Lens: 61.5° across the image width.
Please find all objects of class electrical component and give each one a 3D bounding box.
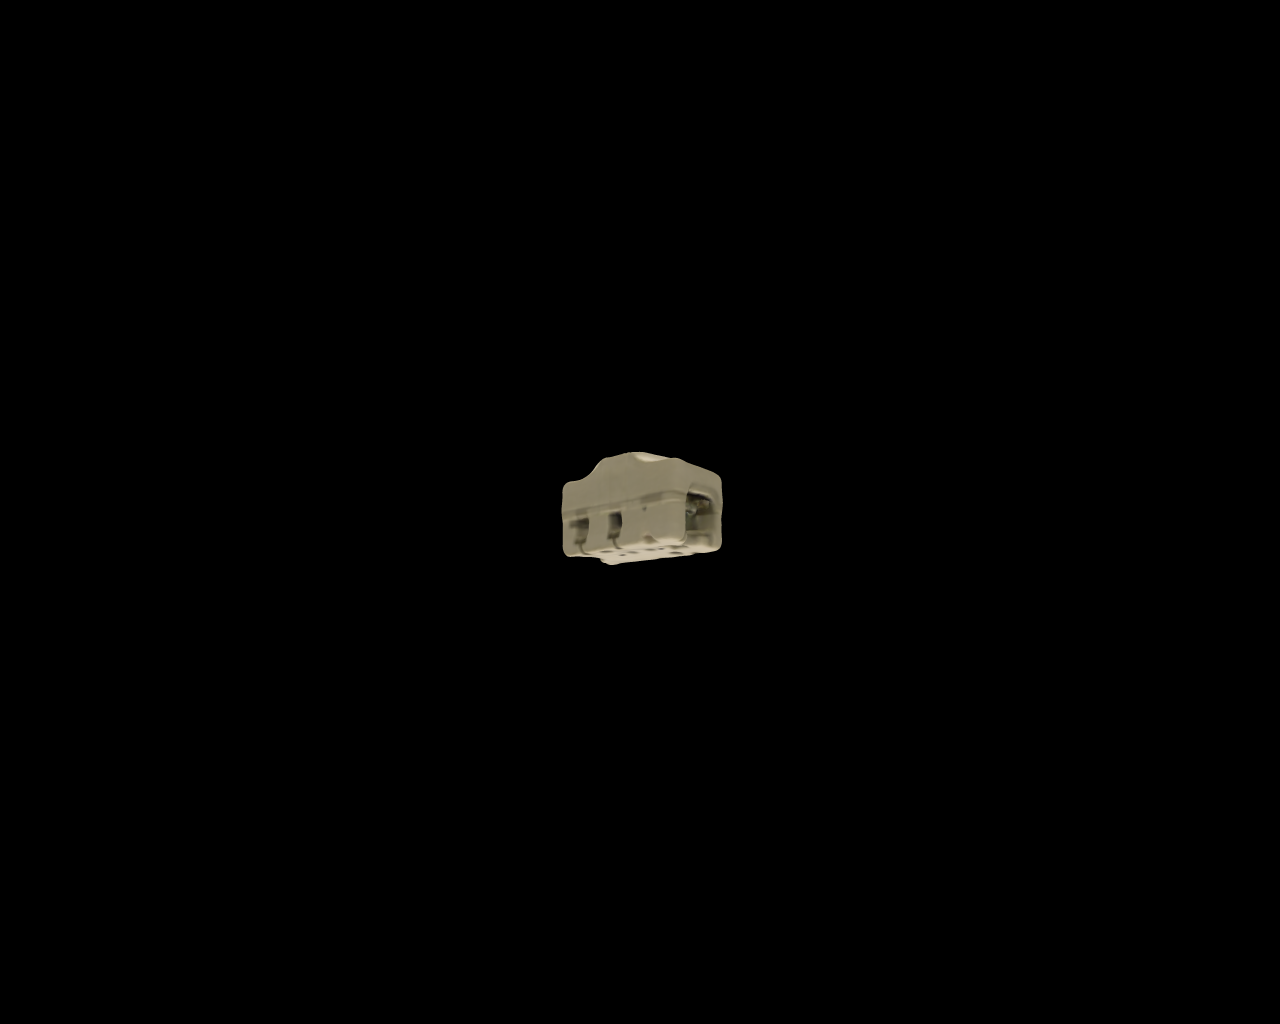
[{"bbox_3d":[0.001,-0.003,0.650,0.089,0.056,0.050,-11,-17,37],"label":"electrical component"}]
